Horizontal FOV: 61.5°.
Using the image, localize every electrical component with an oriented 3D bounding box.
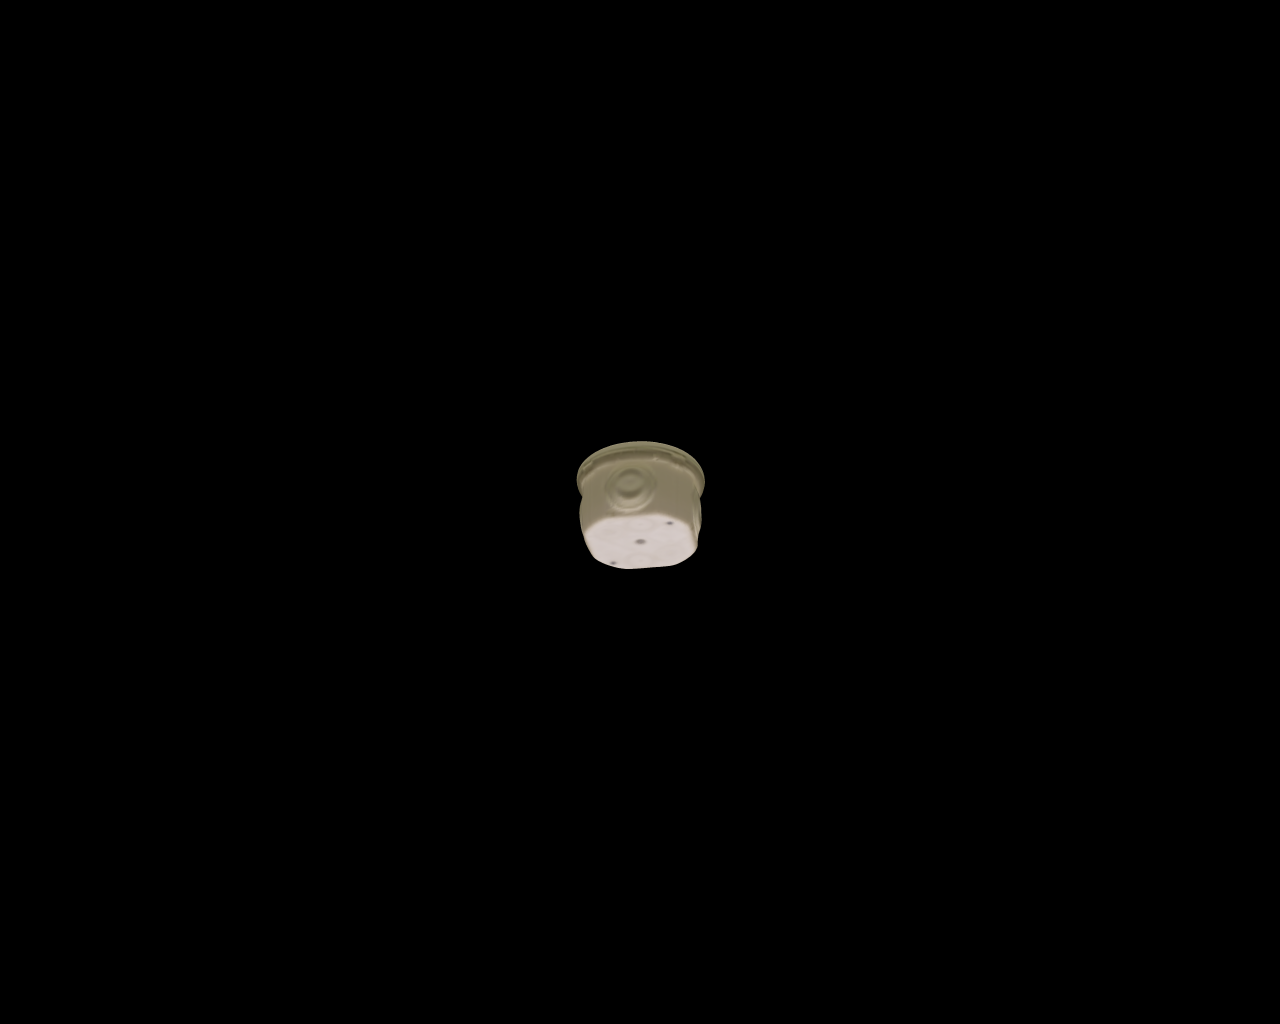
[{"bbox_3d":[0.001,-0.003,0.650,0.080,0.051,0.080,0,-32,0],"label":"electrical component"}]
